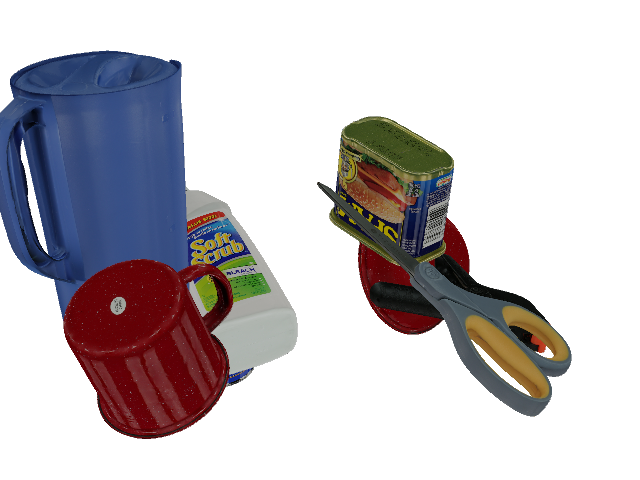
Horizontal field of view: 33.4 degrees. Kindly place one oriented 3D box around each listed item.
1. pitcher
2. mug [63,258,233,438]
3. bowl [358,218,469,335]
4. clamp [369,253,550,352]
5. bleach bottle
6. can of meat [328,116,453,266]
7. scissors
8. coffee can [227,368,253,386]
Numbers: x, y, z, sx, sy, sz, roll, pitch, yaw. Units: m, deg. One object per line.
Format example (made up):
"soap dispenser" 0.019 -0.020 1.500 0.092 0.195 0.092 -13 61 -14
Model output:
"pitcher" -0.178 -0.025 0.875 0.149 0.243 0.145 -6 24 -8
"mug" -0.105 0.060 0.692 0.117 0.081 0.093 -38 47 -19
"bowl" 0.120 0.026 1.218 0.161 0.162 0.055 0 -7 -41
"clamp" 0.146 0.058 1.023 0.172 0.039 0.120 21 35 27
"bleach bottle" -0.113 0.024 1.057 0.102 0.068 0.251 -15 40 -18
"can of meat" 0.057 -0.041 0.854 0.057 0.084 0.102 -23 43 -35
"scissors" 0.085 0.028 0.680 0.096 0.016 0.202 -6 48 -43
"coffee can" -0.135 0.094 1.294 0.103 0.140 0.103 -2 24 1
